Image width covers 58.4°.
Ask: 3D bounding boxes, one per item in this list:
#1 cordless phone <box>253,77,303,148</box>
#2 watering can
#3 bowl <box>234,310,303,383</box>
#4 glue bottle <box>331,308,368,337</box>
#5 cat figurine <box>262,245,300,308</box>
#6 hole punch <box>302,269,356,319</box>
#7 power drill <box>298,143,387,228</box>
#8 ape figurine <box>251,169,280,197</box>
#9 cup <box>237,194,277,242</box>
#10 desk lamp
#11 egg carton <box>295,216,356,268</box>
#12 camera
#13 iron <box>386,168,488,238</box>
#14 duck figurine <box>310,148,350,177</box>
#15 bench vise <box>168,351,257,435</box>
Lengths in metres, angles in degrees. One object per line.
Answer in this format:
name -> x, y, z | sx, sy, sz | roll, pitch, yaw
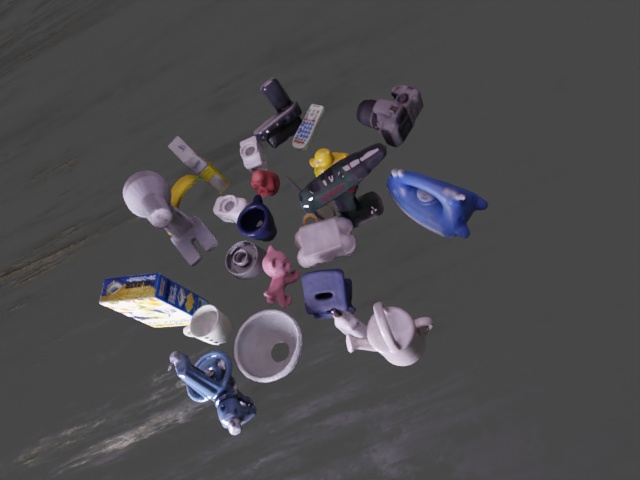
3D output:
cordless phone -> -0.134, -0.347, 1.530 | 0.147, 0.185, 0.094 | -40, 58, 2
watering can -> 0.140, 0.191, 1.159 | 0.173, 0.195, 0.100 | -39, 58, 2
bowl -> -0.107, 0.247, 1.308 | 0.167, 0.075, 0.167 | -9, 64, 19
glue bottle -> 0.059, 0.175, 1.213 | 0.077, 0.174, 0.037 | 21, 76, 30
cat figurine -> -0.105, 0.082, 1.358 | 0.067, 0.118, 0.128 | 6, 69, 25
hole punch -> 0.018, 0.124, 1.302 | 0.108, 0.091, 0.101 | -9, 64, 19
power drill -> 0.073, -0.116, 1.321 | 0.229, 0.209, 0.075 | -28, 59, 9
ape figurine -> -0.149, -0.154, 1.502 | 0.076, 0.092, 0.077 | -46, 58, -2
cup -> -0.149, -0.047, 1.450 | 0.091, 0.095, 0.118 | -5, 65, 21
desk lamp -> -0.394, -0.063, 1.491 | 0.118, 0.214, 0.202 | -44, 58, -1
egg carton -> 0.013, 0.005, 1.373 | 0.150, 0.070, 0.107 | -19, 61, 14
camera -> 0.168, -0.328, 1.443 | 0.136, 0.101, 0.143 | 25, 78, 30
iron -> 0.236, -0.109, 1.288 | 0.257, 0.142, 0.119 | 28, 80, 31
duck figurine -> 0.023, -0.201, 1.454 | 0.104, 0.086, 0.077 | -17, 61, 15
bench vise -> -0.227, 0.313, 1.242 | 0.206, 0.220, 0.121 | 33, 83, 32
